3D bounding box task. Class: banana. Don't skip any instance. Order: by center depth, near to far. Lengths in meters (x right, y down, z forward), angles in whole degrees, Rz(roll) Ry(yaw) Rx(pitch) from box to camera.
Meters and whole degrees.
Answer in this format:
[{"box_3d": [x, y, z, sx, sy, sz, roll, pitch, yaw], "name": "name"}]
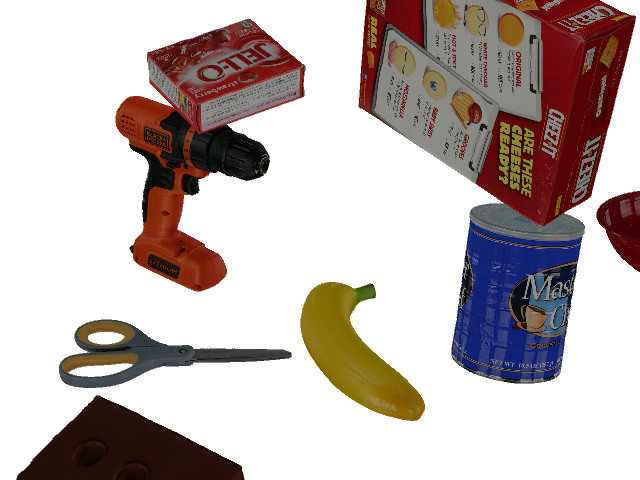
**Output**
[{"box_3d": [0.023, 0.072, 0.781, 0.069, 0.037, 0.198, -8, 25, -5], "name": "banana"}]

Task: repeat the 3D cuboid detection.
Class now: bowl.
[{"box_3d": [0.367, -0.002, 1.102, 0.162, 0.055, 0.162, -4, 23, 1], "name": "bowl"}]

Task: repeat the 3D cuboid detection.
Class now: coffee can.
[{"box_3d": [0.179, 0.046, 0.977, 0.103, 0.140, 0.103, 5, 16, -2], "name": "coffee can"}]

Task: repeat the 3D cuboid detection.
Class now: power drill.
[{"box_3d": [-0.133, -0.044, 1.103, 0.185, 0.188, 0.057, 24, 34, 29], "name": "power drill"}]

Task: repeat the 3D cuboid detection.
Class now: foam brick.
[{"box_3d": [-0.074, 0.111, 0.435, 0.078, 0.051, 0.052, 20, 45, 25], "name": "foam brick"}]

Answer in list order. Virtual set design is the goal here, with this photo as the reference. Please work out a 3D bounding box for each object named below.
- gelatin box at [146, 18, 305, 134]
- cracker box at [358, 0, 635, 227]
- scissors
[{"box_3d": [-0.066, -0.118, 0.751, 0.089, 0.030, 0.073, -24, 49, -25], "name": "gelatin box"}, {"box_3d": [0.127, -0.137, 0.837, 0.072, 0.164, 0.214, -28, 49, -31], "name": "cracker box"}, {"box_3d": [-0.136, 0.094, 0.965, 0.201, 0.016, 0.096, -8, 33, -17], "name": "scissors"}]
